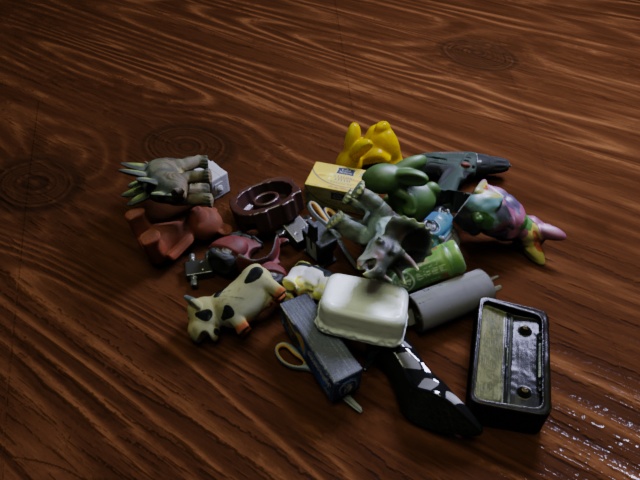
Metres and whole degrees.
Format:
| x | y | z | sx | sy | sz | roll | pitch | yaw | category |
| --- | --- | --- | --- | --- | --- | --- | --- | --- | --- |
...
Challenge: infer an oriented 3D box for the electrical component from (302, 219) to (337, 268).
| x | y | z | sx | sy | sz | roll | pitch | yaw | category |
| --- | --- | --- | --- | --- | --- | --- | --- | --- | --- |
| -0.002 | -0.003 | 1.151 | 0.048 | 0.119 | 0.075 | -29 | 49 | -24 | electrical component |

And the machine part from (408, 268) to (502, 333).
| x | y | z | sx | sy | sz | roll | pitch | yaw | category |
| --- | --- | --- | --- | --- | --- | --- | --- | --- | --- |
| 0.254 | 0.117 | 1.056 | 0.243 | 0.079 | 0.079 | -17 | 48 | -15 | machine part |

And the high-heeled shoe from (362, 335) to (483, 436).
| x | y | z | sx | sy | sz | roll | pitch | yaw | category |
| --- | --- | --- | --- | --- | --- | --- | --- | --- | --- |
| 0.183 | 0.238 | 0.951 | 0.249 | 0.086 | 0.145 | 30 | 35 | 16 | high-heeled shoe |

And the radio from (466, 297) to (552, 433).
| x | y | z | sx | sy | sz | roll | pitch | yaw | category |
| --- | --- | --- | --- | --- | --- | --- | --- | --- | --- |
| 0.336 | 0.218 | 0.956 | 0.131 | 0.073 | 0.230 | 10 | 47 | 12 | radio |

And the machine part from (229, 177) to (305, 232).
| x | y | z | sx | sy | sz | roll | pitch | yaw | category |
| --- | --- | --- | --- | --- | --- | --- | --- | --- | --- |
| -0.123 | -0.082 | 1.245 | 0.179 | 0.056 | 0.179 | -11 | 30 | 6 | machine part |

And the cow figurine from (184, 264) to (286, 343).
| x | y | z | sx | sy | sz | roll | pitch | yaw | category |
| --- | --- | --- | --- | --- | --- | --- | --- | --- | --- |
| -0.173 | 0.123 | 1.034 | 0.195 | 0.085 | 0.127 | -41 | 74 | -10 | cow figurine |

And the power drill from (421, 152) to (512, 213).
| x | y | z | sx | sy | sz | roll | pitch | yaw | category |
| --- | --- | --- | --- | --- | --- | --- | --- | --- | --- |
| 0.351 | -0.148 | 1.318 | 0.232 | 0.085 | 0.207 | 9 | 50 | 11 | power drill |

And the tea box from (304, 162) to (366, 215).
| x | y | z | sx | sy | sz | roll | pitch | yaw | category |
| --- | --- | --- | --- | --- | --- | --- | --- | --- | --- |
| 0.056 | -0.125 | 1.306 | 0.170 | 0.068 | 0.098 | 10 | 47 | 12 | tea box |

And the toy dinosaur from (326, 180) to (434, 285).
| x | y | z | sx | sy | sz | roll | pitch | yaw | category |
| --- | --- | --- | --- | --- | --- | --- | --- | --- | --- |
| 0.119 | -0.019 | 1.090 | 0.192 | 0.131 | 0.405 | 37 | 8 | -2 | toy dinosaur |

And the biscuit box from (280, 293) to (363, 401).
| x | y | z | sx | sy | sz | roll | pitch | yaw | category |
| --- | --- | --- | --- | --- | --- | --- | --- | --- | --- |
| -0.002 | 0.190 | 0.976 | 0.063 | 0.059 | 0.203 | -19 | 47 | -23 | biscuit box |

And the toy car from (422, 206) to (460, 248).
| x | y | z | sx | sy | sz | roll | pitch | yaw | category |
| --- | --- | --- | --- | --- | --- | --- | --- | --- | --- |
| 0.248 | 0.005 | 1.163 | 0.103 | 0.109 | 0.161 | 45 | 43 | 9 | toy car |

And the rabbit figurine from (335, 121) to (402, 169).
| x | y | z | sx | sy | sz | roll | pitch | yaw | category |
| --- | --- | --- | --- | --- | --- | --- | --- | --- | --- |
| 0.113 | -0.214 | 1.356 | 0.173 | 0.162 | 0.122 | -32 | 63 | -5 | rabbit figurine |

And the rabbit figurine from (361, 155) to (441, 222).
| x | y | z | sx | sy | sz | roll | pitch | yaw | category |
| --- | --- | --- | --- | --- | --- | --- | --- | --- | --- |
| 0.177 | -0.112 | 1.193 | 0.170 | 0.159 | 0.121 | 29 | 43 | -30 | rabbit figurine |

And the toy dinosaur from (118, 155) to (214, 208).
| x | y | z | sx | sy | sz | roll | pitch | yaw | category |
| --- | --- | --- | --- | --- | --- | --- | --- | --- | --- |
| -0.351 | -0.142 | 1.225 | 0.198 | 0.105 | 0.472 | -2 | 13 | -16 | toy dinosaur |

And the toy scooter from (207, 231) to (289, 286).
| x | y | z | sx | sy | sz | roll | pitch | yaw | category |
| --- | --- | --- | --- | --- | --- | --- | --- | --- | --- |
| -0.140 | 0.028 | 1.150 | 0.184 | 0.075 | 0.135 | 22 | 51 | 13 | toy scooter |

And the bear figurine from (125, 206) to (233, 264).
| x | y | z | sx | sy | sz | roll | pitch | yaw | category |
| --- | --- | --- | --- | --- | --- | --- | --- | --- | --- |
| -0.302 | -0.029 | 1.179 | 0.196 | 0.131 | 0.120 | -28 | 56 | -17 | bear figurine |

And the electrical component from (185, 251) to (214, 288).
| x | y | z | sx | sy | sz | roll | pitch | yaw | category |
| --- | --- | --- | --- | --- | --- | --- | --- | --- | --- |
| -0.257 | 0.063 | 1.156 | 0.063 | 0.021 | 0.094 | -8 | 45 | -8 | electrical component |

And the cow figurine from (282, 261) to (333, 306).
| x | y | z | sx | sy | sz | roll | pitch | yaw | category |
| --- | --- | --- | --- | --- | --- | --- | --- | --- | --- |
| 0.012 | 0.097 | 1.090 | 0.168 | 0.068 | 0.098 | 17 | 42 | 15 | cow figurine |

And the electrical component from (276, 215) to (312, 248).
| x | y | z | sx | sy | sz | roll | pitch | yaw | category |
| --- | --- | --- | --- | --- | --- | --- | --- | --- | --- |
| -0.052 | -0.019 | 1.221 | 0.102 | 0.045 | 0.078 | -36 | 69 | -29 | electrical component |

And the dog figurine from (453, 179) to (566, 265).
| x | y | z | sx | sy | sz | roll | pitch | yaw | category |
| --- | --- | --- | --- | --- | --- | --- | --- | --- | --- |
| 0.409 | -0.031 | 1.151 | 0.219 | 0.108 | 0.191 | 33 | 21 | 10 | dog figurine |
